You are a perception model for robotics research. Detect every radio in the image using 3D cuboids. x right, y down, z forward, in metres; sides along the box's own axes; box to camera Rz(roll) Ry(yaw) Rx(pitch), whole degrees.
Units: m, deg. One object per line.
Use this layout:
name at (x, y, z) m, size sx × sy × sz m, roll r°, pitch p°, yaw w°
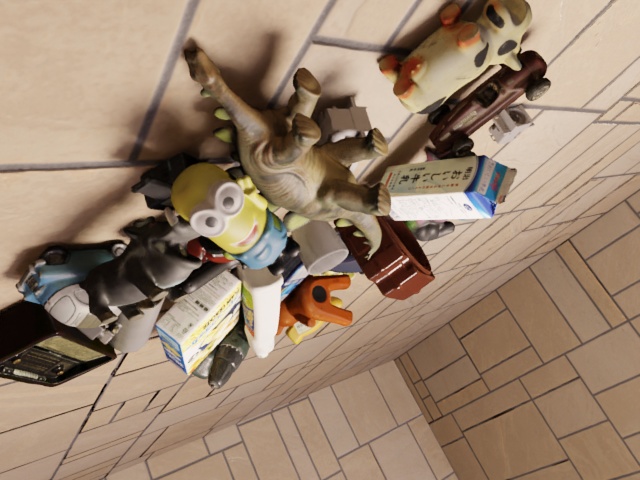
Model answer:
radio at (-0.441, 0.172, 0.873) m, size 0.131 × 0.073 × 0.229 m, roll -26°, pitch 158°, yaw -7°

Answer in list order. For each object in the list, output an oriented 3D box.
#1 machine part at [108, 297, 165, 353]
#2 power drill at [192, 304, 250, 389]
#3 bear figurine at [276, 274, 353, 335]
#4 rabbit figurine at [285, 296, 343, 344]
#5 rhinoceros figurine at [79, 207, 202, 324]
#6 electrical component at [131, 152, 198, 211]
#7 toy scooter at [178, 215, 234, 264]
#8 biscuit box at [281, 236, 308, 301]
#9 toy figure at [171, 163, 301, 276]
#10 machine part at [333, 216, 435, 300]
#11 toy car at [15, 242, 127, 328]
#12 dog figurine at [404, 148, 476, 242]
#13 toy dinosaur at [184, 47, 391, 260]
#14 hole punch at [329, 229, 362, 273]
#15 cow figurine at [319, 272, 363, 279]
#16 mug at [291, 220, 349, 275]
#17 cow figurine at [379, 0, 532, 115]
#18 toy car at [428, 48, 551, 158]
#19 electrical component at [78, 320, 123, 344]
machine part at (-0.313, 0.121, 0.906) m, size 0.079 × 0.079 × 0.243 m, roll -13°, pitch 152°, yaw -35°
power drill at (-0.226, 0.249, 1.204) m, size 0.207 × 0.086 × 0.232 m, roll -41°, pitch -164°, yaw 47°
bear figurine at (-0.029, 0.147, 1.195) m, size 0.132 × 0.120 × 0.196 m, roll 8°, pitch 155°, yaw -26°
rabbit figurine at (-0.033, 0.167, 1.360) m, size 0.162 × 0.122 × 0.173 m, roll -36°, pitch 174°, yaw -5°
rhinoceros figurine at (-0.215, 0.030, 0.680) m, size 0.190 × 0.112 × 0.073 m, roll -32°, pitch 163°, yaw 16°
electrical component at (-0.182, -0.069, 0.660) m, size 0.075 × 0.048 × 0.119 m, roll -27°, pitch 160°, yaw 25°
toy scooter at (-0.170, 0.003, 0.788) m, size 0.184 × 0.075 × 0.135 m, roll -8°, pitch 169°, yaw 12°
biscuit box at (-0.073, 0.068, 1.105) m, size 0.059 × 0.063 × 0.202 m, roll -8°, pitch 152°, yaw -43°
toy figure at (-0.099, -0.020, 0.633) m, size 0.180 × 0.089 × 0.082 m, roll 41°, pitch 68°, yaw -52°
machine part at (0.124, 0.008, 1.016) m, size 0.087 × 0.201 × 0.201 m, roll -37°, pitch 157°, yaw 15°
toy car at (-0.322, 0.069, 0.746) m, size 0.109 × 0.103 × 0.161 m, roll -41°, pitch 158°, yaw 28°
dog figurine at (0.228, -0.093, 1.057) m, size 0.191 × 0.108 × 0.219 m, roll -29°, pitch 155°, yaw 10°
toy dinosaur at (-0.008, -0.077, 0.694) m, size 0.199 × 0.105 × 0.470 m, roll -10°, pitch 148°, yaw 36°
hole punch at (0.045, 0.033, 1.143) m, size 0.116 × 0.092 × 0.142 m, roll -28°, pitch 163°, yaw 9°
cow figurine at (0.057, 0.072, 1.269) m, size 0.167 × 0.068 × 0.098 m, roll -27°, pitch 165°, yaw 6°
mug at (-0.002, -0.003, 0.968) m, size 0.081 × 0.107 × 0.109 m, roll -37°, pitch 161°, yaw 23°
cow figurine at (0.185, -0.237, 0.695) m, size 0.195 × 0.085 × 0.127 m, roll -37°, pitch 152°, yaw 15°
toy car at (0.253, -0.212, 0.829) m, size 0.202 × 0.089 × 0.053 m, roll -37°, pitch 158°, yaw 25°
electrical component at (-0.354, 0.119, 0.837) m, size 0.045 × 0.102 × 0.078 m, roll -41°, pitch -161°, yaw -3°
